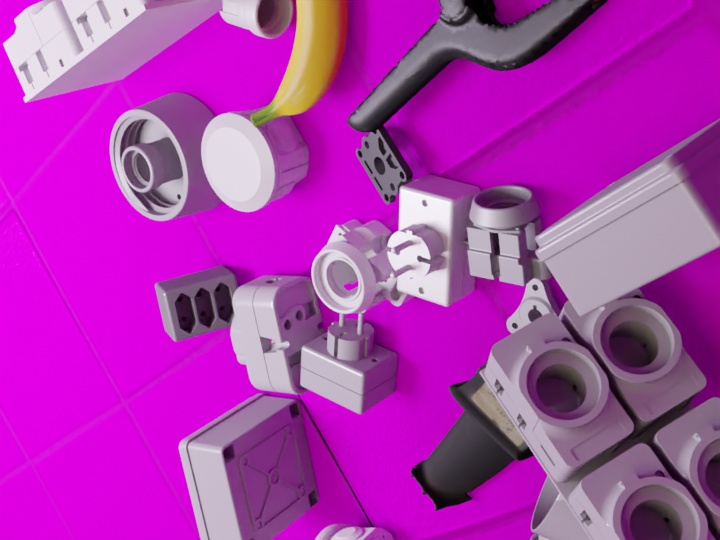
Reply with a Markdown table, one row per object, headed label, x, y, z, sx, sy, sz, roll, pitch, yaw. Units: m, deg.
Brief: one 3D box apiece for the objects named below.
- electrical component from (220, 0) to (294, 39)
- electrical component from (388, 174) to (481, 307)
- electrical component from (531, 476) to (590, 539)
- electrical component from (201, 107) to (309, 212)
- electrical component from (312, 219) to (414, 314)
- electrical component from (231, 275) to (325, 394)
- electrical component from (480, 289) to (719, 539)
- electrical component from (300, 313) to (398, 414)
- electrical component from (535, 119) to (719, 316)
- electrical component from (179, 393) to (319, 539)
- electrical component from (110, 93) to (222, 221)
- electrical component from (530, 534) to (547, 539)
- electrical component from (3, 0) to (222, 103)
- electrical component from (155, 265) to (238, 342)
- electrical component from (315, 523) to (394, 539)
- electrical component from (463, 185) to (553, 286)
| label | x | y | z | sx | sy | sz | roll | pitch | yaw |
| --- | --- | --- | --- | --- | --- | --- | --- | --- | --- |
| electrical component | -0.081 | -0.201 | 0.824 | 0.046 | 0.040 | 0.040 | 24 | 123 | 38 |
| electrical component | 0.045 | -0.016 | 0.772 | 0.047 | 0.076 | 0.083 | 18 | 119 | 34 |
| electrical component | 0.156 | 0.144 | 0.736 | 0.064 | 0.099 | 0.099 | 29 | 125 | 20 |
| electrical component | -0.085 | -0.091 | 0.867 | 0.080 | 0.051 | 0.080 | 17 | 119 | 34 |
| electrical component | 0.000 | 0.000 | 0.831 | 0.078 | 0.057 | 0.058 | 42 | 130 | 19 |
| electrical component | -0.070 | 0.054 | 0.916 | 0.059 | 0.054 | 0.095 | 1 | 109 | 40 |
| electrical component | 0.172 | 0.105 | 0.665 | 0.186 | 0.105 | 0.060 | 57 | 169 | 20 |
| electrical component | -0.008 | 0.065 | 0.872 | 0.066 | 0.047 | 0.076 | 22 | 121 | 32 |
| electrical component | 0.176 | -0.033 | 0.632 | 0.109 | 0.109 | 0.056 | -34 | 88 | 44 |
| electrical component | -0.097 | 0.181 | 0.957 | 0.056 | 0.109 | 0.108 | 1 | 109 | 37 |
| electrical component | -0.171 | -0.094 | 0.932 | 0.108 | 0.060 | 0.108 | 18 | 119 | 34 |
| electrical component | 0.147 | 0.213 | 0.808 | 0.043 | 0.043 | 0.062 | -3 | 106 | 41 |
| electrical component | -0.197 | -0.208 | 0.874 | 0.186 | 0.105 | 0.060 | -20 | 95 | 43 |
| electrical component | -0.149 | 0.025 | 0.969 | 0.077 | 0.066 | 0.047 | -152 | 49 | -64 |
| electrical component | -0.004 | 0.261 | 0.934 | 0.051 | 0.080 | 0.080 | -11 | 101 | 37 |
| electrical component | 0.101 | -0.025 | 0.742 | 0.066 | 0.048 | 0.055 | 12 | 124 | 37 |
